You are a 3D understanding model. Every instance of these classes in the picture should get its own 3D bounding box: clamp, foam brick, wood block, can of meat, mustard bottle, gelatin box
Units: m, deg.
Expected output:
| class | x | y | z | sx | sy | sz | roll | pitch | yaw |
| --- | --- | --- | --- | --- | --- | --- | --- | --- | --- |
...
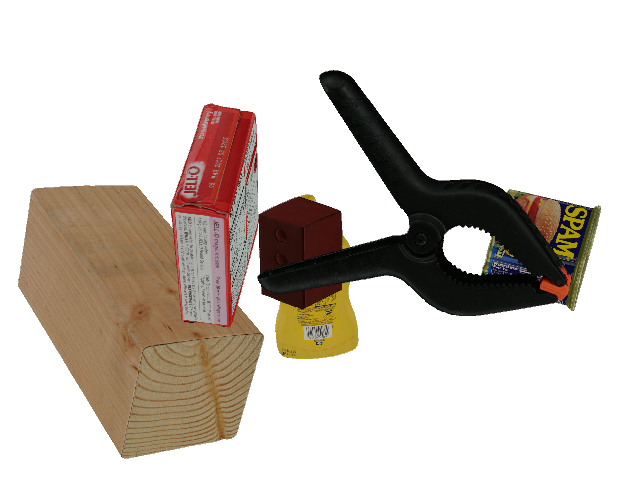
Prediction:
| class | x | y | z | sx | sy | sz | roll | pitch | yaw |
| --- | --- | --- | --- | --- | --- | --- | --- | --- | --- |
| clamp | 0.068 | -0.016 | 0.713 | 0.210 | 0.165 | 0.036 | 15 | 21 | 12 |
| foam brick | -0.017 | 0.010 | 0.919 | 0.053 | 0.078 | 0.051 | 18 | 29 | 40 |
| wood block | -0.136 | 0.048 | 0.763 | 0.090 | 0.091 | 0.206 | -4 | 32 | -35 |
| can of meat | 0.196 | 0.005 | 0.947 | 0.084 | 0.057 | 0.102 | 14 | 46 | 16 |
| mustard bottle | -0.009 | 0.040 | 1.225 | 0.096 | 0.192 | 0.058 | -5 | 22 | -2 |
| gelatin box | -0.052 | -0.012 | 0.540 | 0.030 | 0.073 | 0.089 | 7 | -42 | 4 |
